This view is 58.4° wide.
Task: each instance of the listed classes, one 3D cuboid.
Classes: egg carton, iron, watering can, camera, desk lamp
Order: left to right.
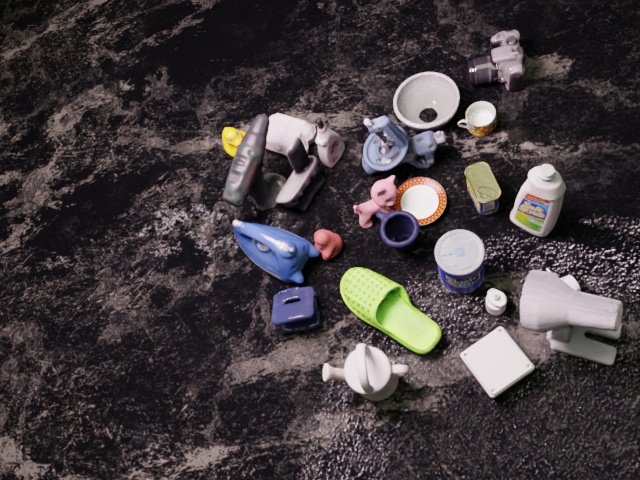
[{"bbox_3d":[-0.137,0.003,1.403,0.257,0.142,0.119,25,77,23],"label":"iron"},{"bbox_3d":[-0.087,-0.280,1.544,0.150,0.069,0.107,20,75,22],"label":"egg carton"},{"bbox_3d":[0.094,0.277,1.196,0.173,0.194,0.100,-27,64,4],"label":"watering can"},{"bbox_3d":[0.442,-0.454,1.448,0.136,0.101,0.143,-7,67,13],"label":"camera"},{"bbox_3d":[0.495,0.150,1.124,0.202,0.214,0.118,14,73,21],"label":"desk lamp"}]

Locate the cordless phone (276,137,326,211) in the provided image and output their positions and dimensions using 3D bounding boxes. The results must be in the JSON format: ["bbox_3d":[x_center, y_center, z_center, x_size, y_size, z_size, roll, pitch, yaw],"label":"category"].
[{"bbox_3d":[-0.068,-0.167,1.428,0.094,0.185,0.148,23,76,23],"label":"cordless phone"}]

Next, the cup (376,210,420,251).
[{"bbox_3d":[0.182,-0.018,1.347,0.117,0.095,0.092,38,83,26],"label":"cup"}]

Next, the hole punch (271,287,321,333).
[{"bbox_3d":[-0.061,0.158,1.346,0.108,0.091,0.101,-14,65,10],"label":"hole punch"}]

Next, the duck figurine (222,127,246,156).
[{"bbox_3d":[-0.238,-0.281,1.578,0.077,0.086,0.104,-44,64,-5],"label":"duck figurine"}]

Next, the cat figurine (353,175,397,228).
[{"bbox_3d":[0.137,-0.097,1.379,0.128,0.118,0.067,-28,64,3],"label":"cat figurine"}]

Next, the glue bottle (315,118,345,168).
[{"bbox_3d":[0.017,-0.255,1.446,0.037,0.173,0.078,24,77,23],"label":"glue bottle"}]

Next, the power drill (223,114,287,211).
[{"bbox_3d":[-0.158,-0.172,1.443,0.075,0.209,0.230,17,74,22],"label":"power drill"}]

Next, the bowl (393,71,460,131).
[{"bbox_3d":[0.274,-0.341,1.464,0.167,0.075,0.167,-6,67,14],"label":"bowl"}]

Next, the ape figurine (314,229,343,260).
[{"bbox_3d":[0.013,0.005,1.387,0.076,0.092,0.078,-6,67,14],"label":"ape figurine"}]

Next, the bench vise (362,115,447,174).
[{"bbox_3d":[0.187,-0.247,1.369,0.207,0.220,0.121,-27,64,4],"label":"bench vise"}]
